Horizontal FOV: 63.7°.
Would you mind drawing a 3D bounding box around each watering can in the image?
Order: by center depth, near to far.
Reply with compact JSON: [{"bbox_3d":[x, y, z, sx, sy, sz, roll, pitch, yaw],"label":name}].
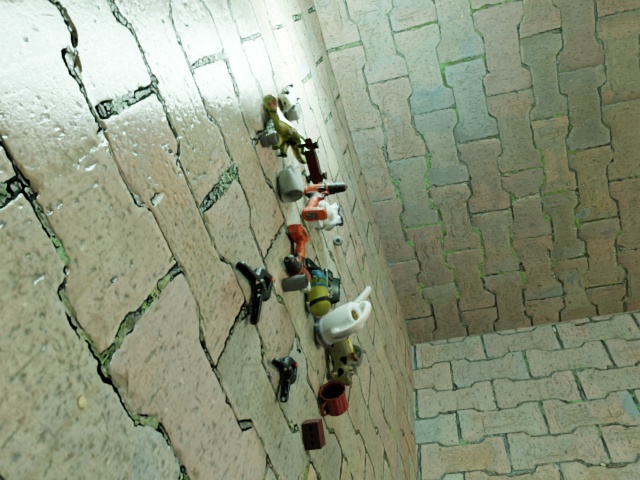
[{"bbox_3d":[0.097,0.284,1.908,0.103,0.223,0.352,58,17,-7],"label":"watering can"}]

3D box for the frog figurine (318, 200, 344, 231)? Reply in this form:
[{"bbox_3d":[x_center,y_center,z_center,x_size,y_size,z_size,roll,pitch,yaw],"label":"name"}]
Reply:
[{"bbox_3d":[0.007,-0.110,2.186,0.159,0.121,0.139,11,72,-36],"label":"frog figurine"}]

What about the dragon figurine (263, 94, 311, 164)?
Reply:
[{"bbox_3d":[-0.130,-0.423,1.899,0.408,0.122,0.244,40,31,-81],"label":"dragon figurine"}]
